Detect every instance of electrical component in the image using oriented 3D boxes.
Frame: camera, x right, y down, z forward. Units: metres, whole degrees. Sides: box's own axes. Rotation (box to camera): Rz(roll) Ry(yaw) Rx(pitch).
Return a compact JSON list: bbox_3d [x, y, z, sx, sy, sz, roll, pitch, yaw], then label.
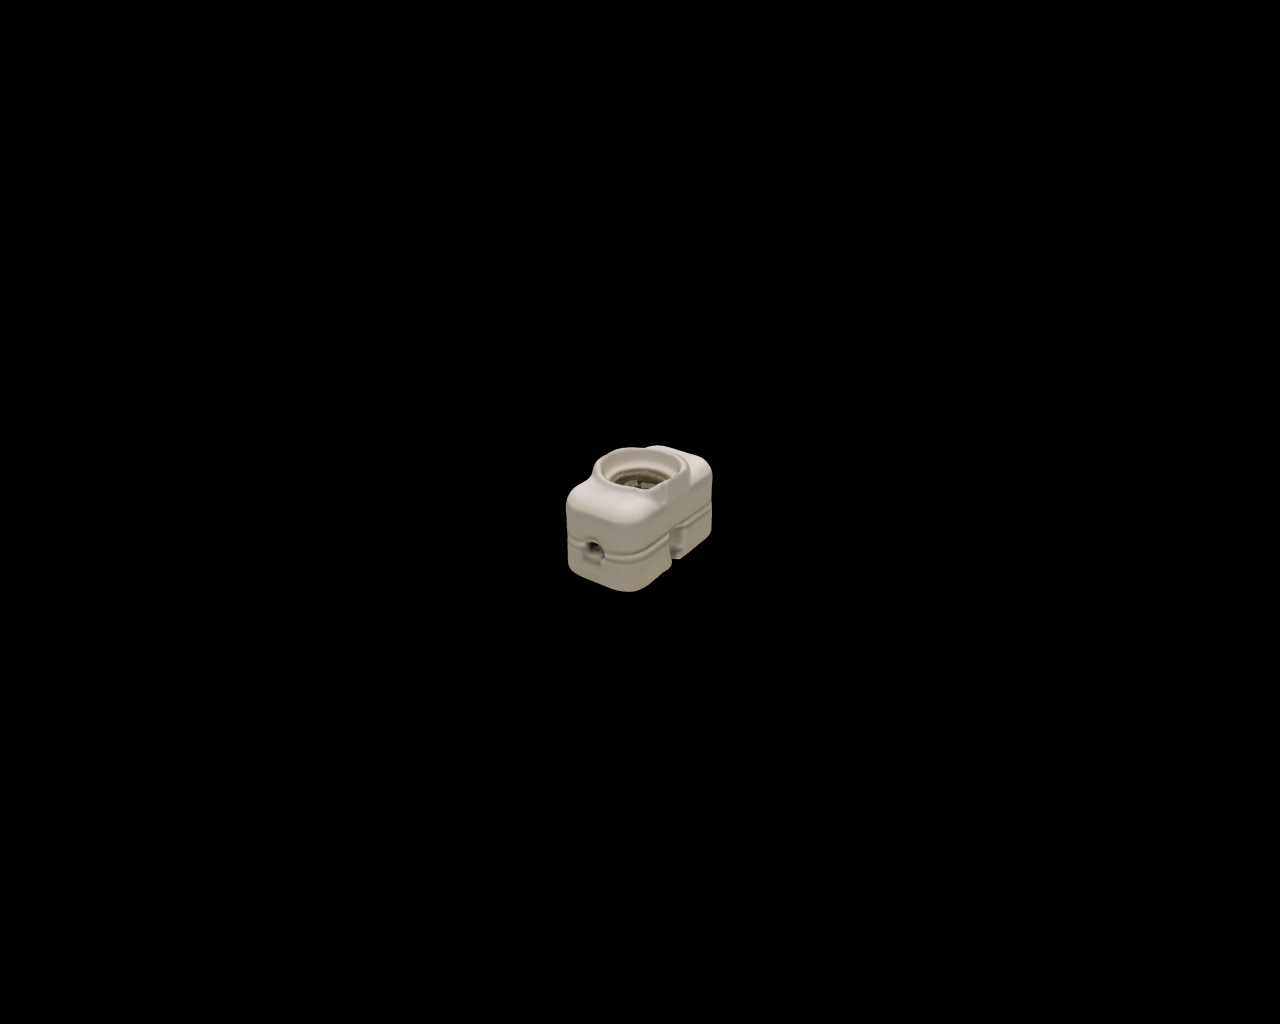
[{"bbox_3d":[0.001,-0.003,0.650,0.054,0.059,0.095,20,35,31],"label":"electrical component"}]
